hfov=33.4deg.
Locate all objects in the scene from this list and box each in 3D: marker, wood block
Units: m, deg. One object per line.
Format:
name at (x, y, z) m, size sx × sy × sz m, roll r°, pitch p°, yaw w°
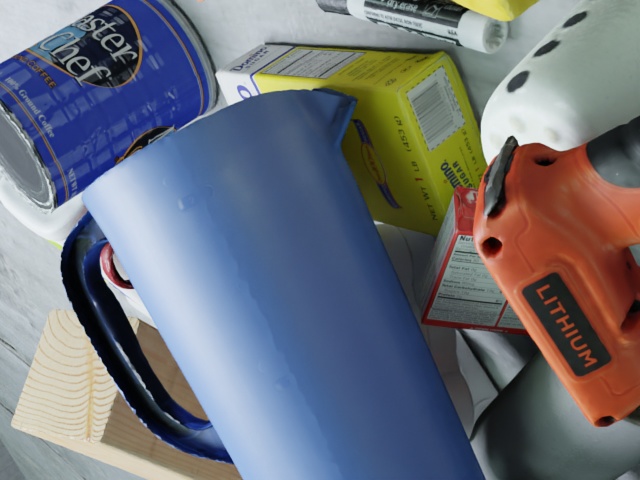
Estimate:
marker at (0.041, -0.113, 0.527) m, size 0.121 × 0.020 × 0.020 m, roll 25°, pitch 143°, yaw 43°
wood block at (-0.118, 0.132, 0.810) m, size 0.090 × 0.091 × 0.205 m, roll 2°, pitch 157°, yaw 33°

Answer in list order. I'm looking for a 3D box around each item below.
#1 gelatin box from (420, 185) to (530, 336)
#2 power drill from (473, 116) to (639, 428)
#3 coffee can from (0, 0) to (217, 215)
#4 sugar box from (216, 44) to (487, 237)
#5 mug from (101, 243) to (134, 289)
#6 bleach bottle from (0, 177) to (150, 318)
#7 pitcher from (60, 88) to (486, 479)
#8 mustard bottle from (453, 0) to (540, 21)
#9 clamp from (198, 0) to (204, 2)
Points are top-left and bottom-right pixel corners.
gelatin box at (0.094, 0.012, 0.535) m, size 0.073 × 0.030 × 0.089 m, roll 6°, pitch 143°, yaw -4°
power drill at (0.160, -0.001, 0.345) m, size 0.188 × 0.057 × 0.184 m, roll -25°, pitch 110°, yaw 30°
coffee can at (-0.156, -0.097, 0.732) m, size 0.103 × 0.140 × 0.103 m, roll 39°, pitch 152°, yaw 26°
sugar box at (0.016, -0.060, 0.605) m, size 0.177 × 0.048 × 0.093 m, roll 13°, pitch 133°, yaw 52°
mug at (-0.118, -0.008, 0.817) m, size 0.093 × 0.117 × 0.081 m, roll 24°, pitch 148°, yaw 37°
bleach bottle at (-0.167, 0.017, 0.927) m, size 0.103 × 0.068 × 0.250 m, roll 30°, pitch 167°, yaw 37°
pitcher at (-0.020, 0.056, 0.549) m, size 0.243 × 0.144 × 0.149 m, roll 64°, pitch 152°, yaw 0°
mustard bottle at (0.017, -0.167, 0.452) m, size 0.192 × 0.058 × 0.096 m, roll 33°, pitch 151°, yaw 35°
clamp at (-0.077, -0.222, 0.562) m, size 0.165 × 0.036 × 0.210 m, roll 25°, pitch 145°, yaw 44°
